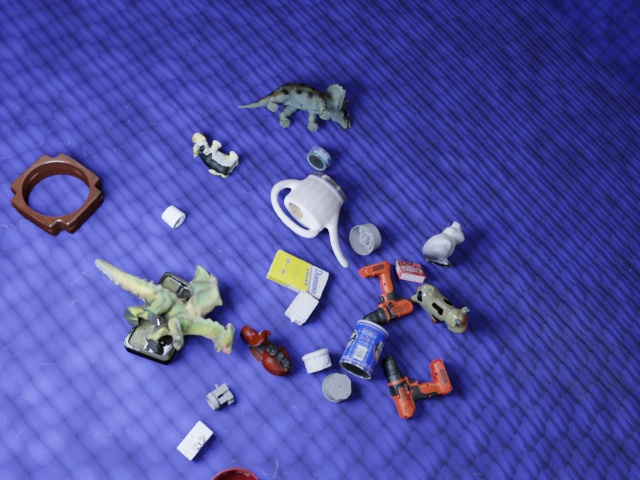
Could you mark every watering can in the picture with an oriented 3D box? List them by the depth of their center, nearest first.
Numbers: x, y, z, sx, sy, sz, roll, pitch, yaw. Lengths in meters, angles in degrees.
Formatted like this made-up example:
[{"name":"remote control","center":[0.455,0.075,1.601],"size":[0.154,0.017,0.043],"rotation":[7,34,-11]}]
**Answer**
[{"name":"watering can","center":[0.005,-0.084,1.665],"size":[0.228,0.348,0.102],"rotation":[-48,-3,-29]}]

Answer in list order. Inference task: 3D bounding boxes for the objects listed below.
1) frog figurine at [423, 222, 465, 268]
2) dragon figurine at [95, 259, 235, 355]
[{"name":"frog figurine","center":[0.418,0.006,1.736],"size":[0.123,0.160,0.136],"rotation":[16,-8,20]},{"name":"dragon figurine","center":[-0.382,0.156,1.382],"size":[0.246,0.411,0.120],"rotation":[-35,-6,-46]}]
